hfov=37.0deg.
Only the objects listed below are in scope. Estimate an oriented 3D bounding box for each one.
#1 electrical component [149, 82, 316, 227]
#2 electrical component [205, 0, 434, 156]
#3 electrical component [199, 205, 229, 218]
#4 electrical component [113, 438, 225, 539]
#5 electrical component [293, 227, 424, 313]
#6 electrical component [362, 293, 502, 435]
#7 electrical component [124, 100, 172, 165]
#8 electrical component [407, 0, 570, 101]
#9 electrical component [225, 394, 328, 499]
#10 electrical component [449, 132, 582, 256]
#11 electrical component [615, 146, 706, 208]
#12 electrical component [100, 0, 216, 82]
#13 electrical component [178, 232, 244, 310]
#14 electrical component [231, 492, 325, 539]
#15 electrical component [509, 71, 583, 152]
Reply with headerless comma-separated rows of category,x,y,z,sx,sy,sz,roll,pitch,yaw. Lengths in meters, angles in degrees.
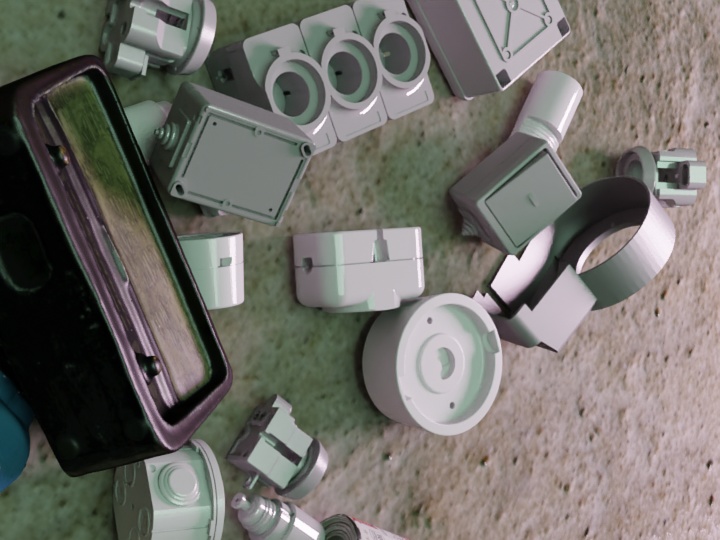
electrical component,-0.089,-0.076,0.682,0.096,0.061,0.061,16,108,-32
electrical component,-0.024,-0.140,0.784,0.150,0.062,0.089,-28,106,-34
electrical component,-0.099,-0.069,0.743,0.035,0.035,0.061,-17,97,-36
electrical component,-0.123,0.150,0.693,0.051,0.080,0.080,2,88,-32
electrical component,0.000,0.000,0.804,0.095,0.054,0.059,-5,92,-37
electrical component,0.051,0.072,0.838,0.108,0.060,0.108,1,88,-37
electrical component,-0.135,-0.093,0.712,0.078,0.040,0.040,-26,105,-34
electrical component,0.106,-0.214,0.888,0.109,0.056,0.108,-42,113,-30
electrical component,-0.056,0.131,0.765,0.055,0.048,0.066,40,66,-21
electrical component,0.124,-0.058,0.882,0.096,0.061,0.061,-41,114,-5
electrical component,0.277,-0.087,1.008,0.057,0.078,0.058,1,89,-17
electrical component,-0.131,-0.161,0.706,0.057,0.058,0.078,14,81,-34
electrical component,-0.105,0.001,0.725,0.055,0.055,0.047,-9,98,-37
electrical component,-0.060,0.182,0.764,0.078,0.040,0.040,42,65,-29
electrical component,0.159,-0.128,0.934,0.043,0.043,0.081,39,67,-30
